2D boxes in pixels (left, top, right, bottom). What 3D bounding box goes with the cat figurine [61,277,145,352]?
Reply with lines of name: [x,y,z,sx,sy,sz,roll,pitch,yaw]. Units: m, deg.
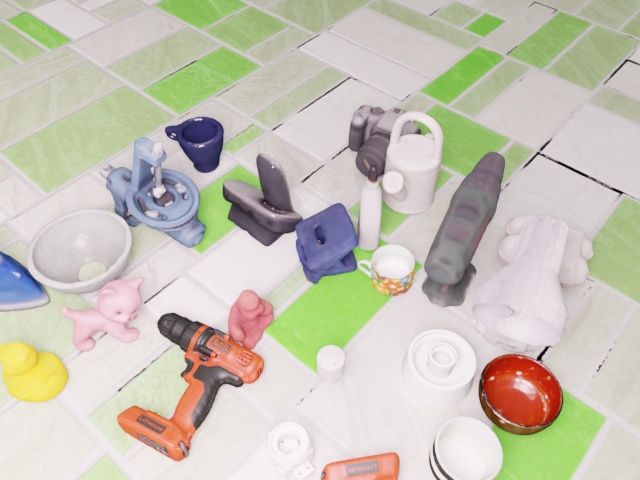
cat figurine: [-0.322,0.104,0.867,0.128,0.118,0.067,-12,51,-10]

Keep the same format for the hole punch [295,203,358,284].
hole punch: [0.009,0.003,0.971,0.101,0.091,0.108,-12,51,-10]

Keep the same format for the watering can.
watering can: [0.167,-0.140,1.026,0.101,0.194,0.173,7,50,6]

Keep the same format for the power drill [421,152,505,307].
power drill: [0.221,0.000,0.899,0.075,0.208,0.230,21,53,17]

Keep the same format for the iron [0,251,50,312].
iron: [-0.565,0.028,0.913,0.258,0.141,0.119,13,51,11]

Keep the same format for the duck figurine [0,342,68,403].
duck figurine: [-0.419,0.182,0.821,0.104,0.086,0.077,20,53,16]

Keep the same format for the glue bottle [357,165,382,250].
glue bottle: [0.085,-0.062,0.973,0.037,0.173,0.078,-1,50,-1]

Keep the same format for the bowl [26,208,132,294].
bowl: [-0.390,0.030,0.956,0.167,0.075,0.167,0,50,0]

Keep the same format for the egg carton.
egg carton: [0.383,0.019,0.975,0.150,0.069,0.107,20,53,16]

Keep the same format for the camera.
camera: [0.113,-0.199,1.136,0.143,0.101,0.137,25,54,19]

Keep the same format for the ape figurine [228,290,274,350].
ape figurine: [-0.109,0.112,0.879,0.078,0.092,0.076,-18,52,-15]

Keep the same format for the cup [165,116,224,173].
cup: [-0.242,-0.181,1.122,0.117,0.095,0.092,9,50,7]

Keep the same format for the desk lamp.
desk lamp: [0.294,0.077,0.831,0.117,0.214,0.203,20,53,16]

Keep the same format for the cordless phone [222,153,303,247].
cordless phone: [-0.105,-0.094,0.991,0.147,0.185,0.094,30,56,23]

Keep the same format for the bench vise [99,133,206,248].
bench vise: [-0.301,-0.090,0.964,0.207,0.220,0.121,11,51,9]
